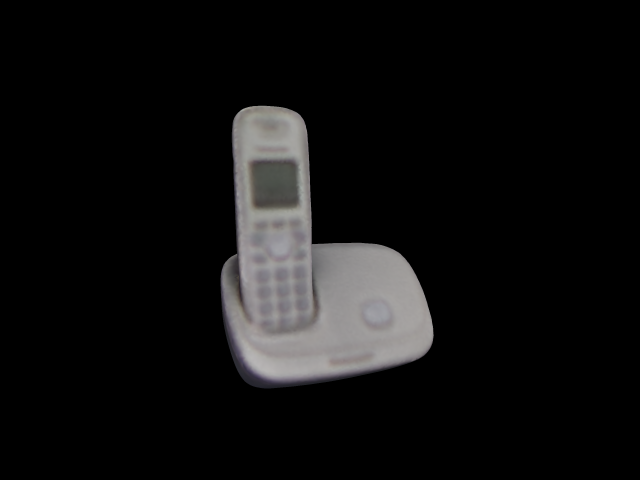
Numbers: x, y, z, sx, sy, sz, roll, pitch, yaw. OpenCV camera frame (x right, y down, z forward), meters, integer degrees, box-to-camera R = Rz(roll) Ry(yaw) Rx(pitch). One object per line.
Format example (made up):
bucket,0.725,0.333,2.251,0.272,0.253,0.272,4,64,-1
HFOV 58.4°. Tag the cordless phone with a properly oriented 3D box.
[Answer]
cordless phone,0.004,0.001,0.400,0.148,0.185,0.094,-4,10,-23
